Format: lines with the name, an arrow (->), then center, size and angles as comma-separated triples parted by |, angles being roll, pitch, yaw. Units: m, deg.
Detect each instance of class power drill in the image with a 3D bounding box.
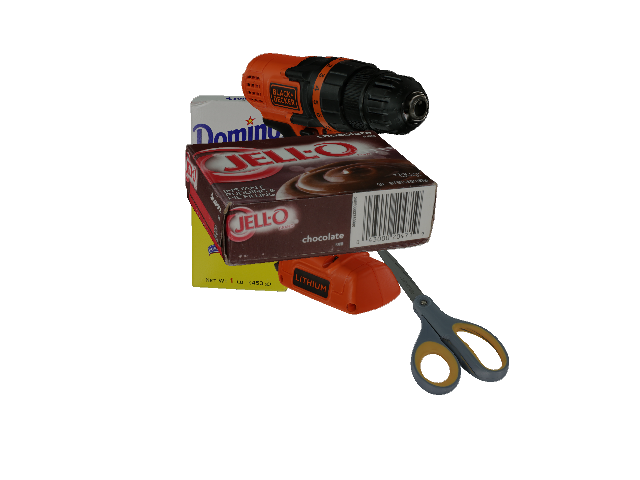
power drill -> 0.016, -0.044, 0.794 | 0.057, 0.188, 0.185 | -18, 24, -33

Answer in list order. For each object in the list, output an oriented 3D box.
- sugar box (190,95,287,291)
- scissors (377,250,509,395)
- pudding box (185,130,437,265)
sugar box -> -0.072, -0.044, 0.987 | 0.093, 0.176, 0.048 | 2, 16, 7
scissors -> 0.088, 0.076, 1.007 | 0.096, 0.016, 0.202 | -32, 50, -26
pudding box -> -0.008, -0.025, 0.562 | 0.113, 0.039, 0.090 | -4, 26, -19
